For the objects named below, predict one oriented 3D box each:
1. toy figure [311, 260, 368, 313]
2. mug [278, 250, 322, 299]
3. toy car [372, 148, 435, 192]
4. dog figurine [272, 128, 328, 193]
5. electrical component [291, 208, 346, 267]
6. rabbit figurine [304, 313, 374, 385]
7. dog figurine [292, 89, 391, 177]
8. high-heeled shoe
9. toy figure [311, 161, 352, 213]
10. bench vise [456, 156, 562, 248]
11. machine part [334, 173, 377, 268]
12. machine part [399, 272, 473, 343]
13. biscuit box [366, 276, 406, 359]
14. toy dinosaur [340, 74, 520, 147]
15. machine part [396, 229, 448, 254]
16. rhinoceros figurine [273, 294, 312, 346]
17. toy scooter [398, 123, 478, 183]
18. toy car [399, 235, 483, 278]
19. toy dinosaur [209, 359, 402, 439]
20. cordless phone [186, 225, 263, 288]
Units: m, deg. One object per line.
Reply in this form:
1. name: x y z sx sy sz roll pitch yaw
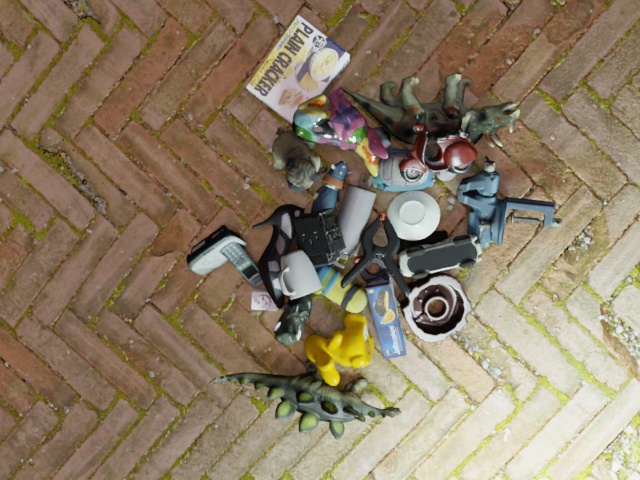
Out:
1. toy figure: 0.037 0.117 1.352 0.180 0.089 0.082 36 104 -3
2. mug: -0.060 0.083 1.284 0.081 0.109 0.107 -24 84 47
3. toy car: 0.204 -0.167 1.306 0.162 0.103 0.109 5 97 5
4. dog figurine: -0.063 -0.199 1.276 0.172 0.190 0.121 44 97 0
5. electrical component: -0.003 -0.004 1.301 0.115 0.058 0.134 -13 95 47
6. rabbit figurine: 0.039 0.279 1.345 0.173 0.162 0.121 -3 133 19
7. dog figurine: 0.062 -0.240 1.257 0.191 0.108 0.219 -29 70 -31
8. high-heeled shoe: -0.082 0.037 1.355 0.145 0.086 0.248 -16 95 -21
9. toy figure: 0.025 -0.126 1.342 0.058 0.064 0.154 29 97 42
10. bench vise: 0.450 -0.078 1.280 0.241 0.129 0.223 9 105 20
11. machine part: 0.079 -0.049 1.339 0.079 0.079 0.243 18 98 2
12. machine part: 0.288 0.165 1.347 0.179 0.056 0.179 -1 102 -5
13. biscuit box: 0.167 0.195 1.346 0.063 0.059 0.202 -12 106 12
14. toy dinosaur: 0.255 -0.291 1.288 0.405 0.131 0.192 -2 95 10
15. machine part: 0.256 -0.001 1.352 0.139 0.039 0.084 1 91 5
16. rhinoceros figurine: -0.062 0.193 1.322 0.073 0.190 0.112 25 124 0
17. toy scooter: 0.264 -0.208 1.206 0.184 0.075 0.135 -12 121 0
18. toy car: 0.293 0.040 1.310 0.202 0.056 0.073 -14 100 9
19. toy dinosaur: -0.028 0.380 1.324 0.472 0.198 0.105 13 105 1
20. cordless phone: -0.235 0.068 1.378 0.146 0.089 0.184 -35 112 6
